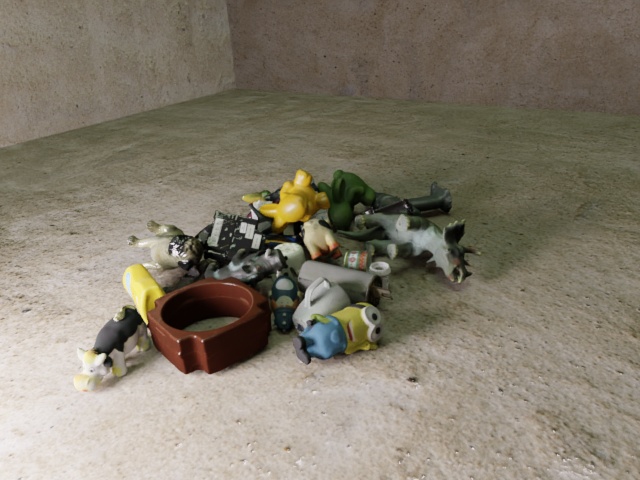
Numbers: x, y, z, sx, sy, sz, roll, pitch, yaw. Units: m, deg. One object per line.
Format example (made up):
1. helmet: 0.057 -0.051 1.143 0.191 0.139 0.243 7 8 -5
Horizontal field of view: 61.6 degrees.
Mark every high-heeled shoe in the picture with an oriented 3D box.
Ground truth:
1. high-heeled shoe: -0.221 0.008 1.413 0.249 0.145 0.086 -34 -10 -6

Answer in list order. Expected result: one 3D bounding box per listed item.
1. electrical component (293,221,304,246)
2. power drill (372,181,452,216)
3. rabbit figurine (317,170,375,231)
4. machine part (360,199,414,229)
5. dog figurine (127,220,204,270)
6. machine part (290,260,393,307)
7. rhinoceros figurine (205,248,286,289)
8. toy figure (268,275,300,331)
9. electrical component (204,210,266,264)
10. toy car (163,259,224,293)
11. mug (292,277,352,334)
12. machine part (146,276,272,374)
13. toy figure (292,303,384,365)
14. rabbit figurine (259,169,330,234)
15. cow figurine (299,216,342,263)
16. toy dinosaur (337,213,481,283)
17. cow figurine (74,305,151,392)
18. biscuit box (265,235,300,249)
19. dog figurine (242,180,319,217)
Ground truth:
1. electrical component: -0.056 -0.024 1.422 0.021 0.063 0.094 -9 27 -11
2. power drill: 0.260 -0.113 1.556 0.207 0.085 0.232 -9 27 -20
3. rabbit figurine: 0.070 -0.109 1.497 0.121 0.158 0.170 -12 41 29
4. machine part: 0.179 -0.068 1.432 0.139 0.084 0.039 -21 -12 14
5. dog figurine: -0.330 0.015 1.275 0.191 0.121 0.172 -2 30 26
6. machine part: 0.042 0.095 1.146 0.244 0.079 0.079 10 28 29
7. rhinoceros figurine: -0.167 0.068 1.173 0.190 0.073 0.112 -22 16 4
8. toy figure: -0.075 0.129 1.113 0.064 0.057 0.155 -25 26 8
9. electrical component: -0.197 0.003 1.267 0.134 0.058 0.115 15 66 -6
10. toy car: -0.289 0.089 1.231 0.089 0.053 0.202 0 26 14
11. mug: -0.002 0.133 1.046 0.081 0.109 0.107 24 50 36
12. machine part: -0.210 0.159 1.030 0.201 0.087 0.201 -25 32 -35
13. toy figure: 0.034 0.167 0.991 0.180 0.082 0.089 -18 31 -23
14. rabbit figurine: -0.069 -0.090 1.331 0.162 0.121 0.173 -27 12 9
15. cow figurine: -0.003 -0.004 1.289 0.085 0.127 0.195 -26 -13 2
16. toy dinosaur: 0.214 -0.011 1.314 0.192 0.131 0.405 3 10 -27
17. cow figurine: -0.377 0.192 0.968 0.068 0.098 0.167 10 28 13
18. biscuit box: -0.153 0.023 1.341 0.203 0.059 0.063 1 26 10
19. dog figurine: -0.111 -0.098 1.548 0.219 0.108 0.192 -11 28 -6
